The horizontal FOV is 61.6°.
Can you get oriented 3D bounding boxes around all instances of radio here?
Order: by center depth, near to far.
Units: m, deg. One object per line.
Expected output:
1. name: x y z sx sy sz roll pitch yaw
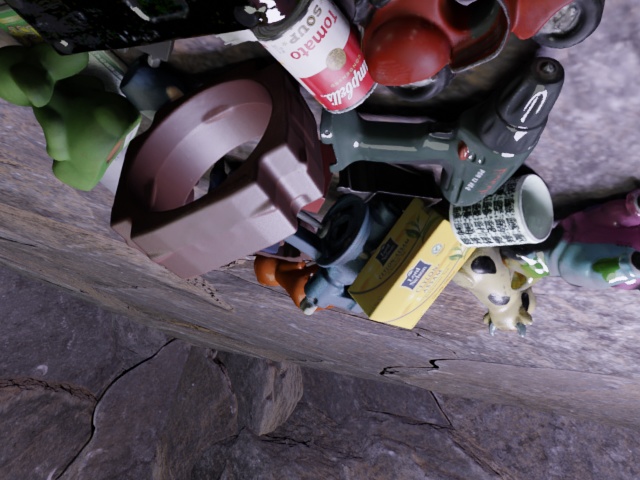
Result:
1. radio: -0.107 -0.202 0.362 0.230 0.131 0.073 3 155 30

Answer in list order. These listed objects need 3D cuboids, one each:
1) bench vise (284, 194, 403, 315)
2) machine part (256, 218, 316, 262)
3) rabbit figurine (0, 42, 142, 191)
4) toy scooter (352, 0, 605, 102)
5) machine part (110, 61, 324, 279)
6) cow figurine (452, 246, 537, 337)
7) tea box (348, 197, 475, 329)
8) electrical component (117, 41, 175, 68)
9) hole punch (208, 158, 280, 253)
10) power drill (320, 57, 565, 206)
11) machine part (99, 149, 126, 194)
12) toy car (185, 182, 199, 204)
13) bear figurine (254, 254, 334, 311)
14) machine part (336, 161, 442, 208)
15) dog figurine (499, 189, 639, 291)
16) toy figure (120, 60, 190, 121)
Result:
1. bench vise: -0.001 0.004 0.783 0.240 0.129 0.223 30 124 -26
2. machine part: -0.091 -0.017 0.956 0.179 0.056 0.179 14 161 5
3. rabbit figurine: -0.306 -0.156 0.616 0.170 0.121 0.159 35 160 -14
4. toy scooter: 0.091 -0.173 0.379 0.184 0.075 0.135 -7 151 41
5. machine part: -0.100 -0.073 0.544 0.201 0.201 0.087 -22 137 16
6. cow figurine: 0.264 0.065 0.808 0.194 0.127 0.086 32 157 -33
7. tea box: 0.130 0.035 0.745 0.098 0.169 0.068 18 -156 -40
8. electrical component: -0.180 -0.212 0.547 0.063 0.021 0.094 22 160 -17
9. hole punch: -0.112 -0.041 0.807 0.092 0.142 0.115 8 173 24
10. power drill: 0.108 -0.112 0.537 0.207 0.086 0.232 4 161 9
11. machine part: -0.316 -0.128 0.793 0.079 0.079 0.243 9 158 16
12. toy car: -0.219 -0.089 0.805 0.053 0.089 0.202 12 161 -2
13. bear figurine: -0.047 0.068 1.096 0.132 0.120 0.196 -20 -151 -28
14. machine part: 0.083 -0.074 0.663 0.139 0.084 0.039 13 136 -19
15. dog figurine: 0.338 0.021 0.674 0.191 0.108 0.219 19 164 -18
16. toy figure: -0.161 -0.154 0.645 0.154 0.058 0.064 30 -164 -37
